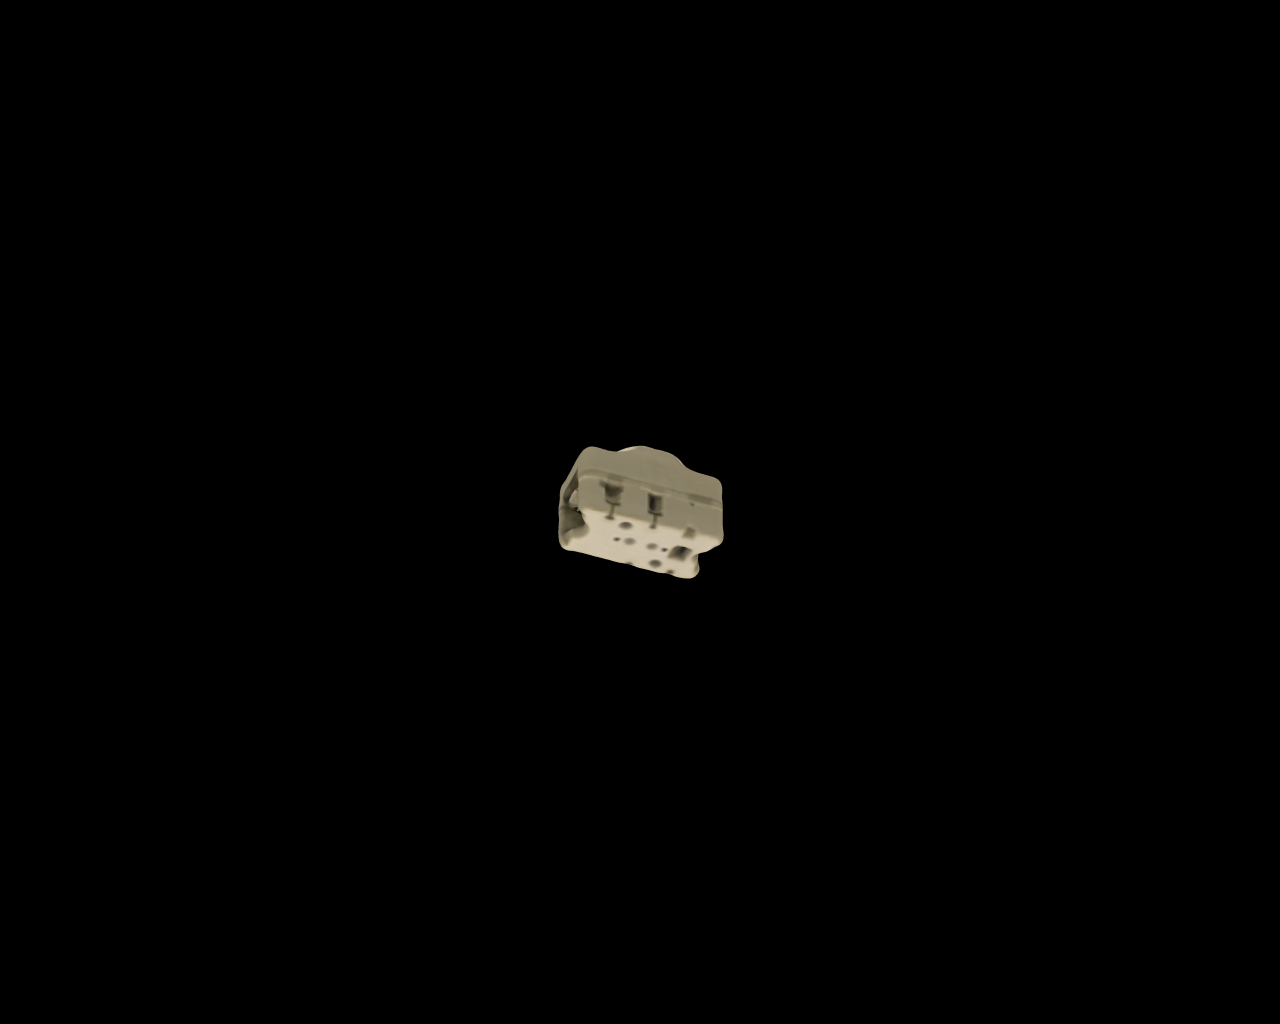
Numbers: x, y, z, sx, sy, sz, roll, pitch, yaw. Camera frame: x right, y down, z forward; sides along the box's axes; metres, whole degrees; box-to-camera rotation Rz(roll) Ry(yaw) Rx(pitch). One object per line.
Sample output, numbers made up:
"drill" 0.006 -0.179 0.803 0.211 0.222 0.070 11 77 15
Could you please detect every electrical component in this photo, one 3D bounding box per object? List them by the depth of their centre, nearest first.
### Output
"electrical component" 0.001 -0.003 0.650 0.089 0.056 0.050 14 -40 -17
